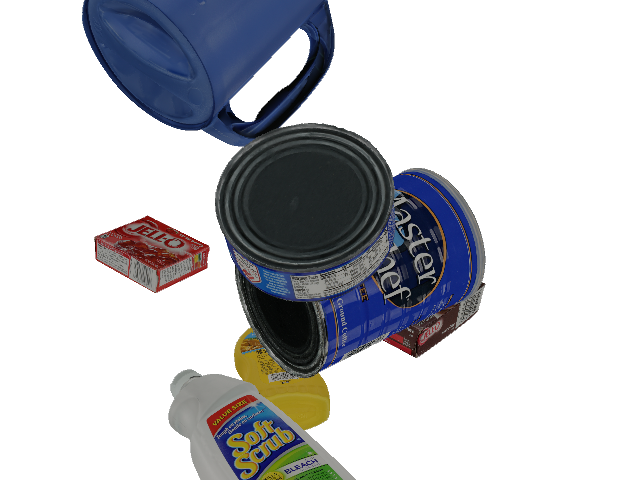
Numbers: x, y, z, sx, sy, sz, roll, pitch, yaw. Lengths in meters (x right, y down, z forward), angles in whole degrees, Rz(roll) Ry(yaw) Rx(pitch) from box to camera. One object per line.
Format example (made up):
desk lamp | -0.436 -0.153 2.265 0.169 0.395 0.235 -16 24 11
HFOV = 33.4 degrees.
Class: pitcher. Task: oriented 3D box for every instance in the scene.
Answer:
pitcher | -0.056 -0.200 0.854 0.145 0.149 0.242 26 58 29

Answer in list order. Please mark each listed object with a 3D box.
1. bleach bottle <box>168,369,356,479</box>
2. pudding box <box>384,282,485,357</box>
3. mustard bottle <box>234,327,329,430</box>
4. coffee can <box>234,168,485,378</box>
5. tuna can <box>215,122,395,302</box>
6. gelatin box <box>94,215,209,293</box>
bleach bottle | -0.057 0.176 0.843 0.102 0.068 0.251 -21 33 -27
pudding box | 0.088 0.058 1.010 0.090 0.039 0.113 26 34 31
mustard bottle | -0.051 0.142 1.235 0.096 0.058 0.191 -6 30 -7
coffee can | 0.027 0.020 0.732 0.140 0.103 0.103 -23 12 -30
tuna can | -0.006 -0.014 0.519 0.086 0.086 0.034 0 -33 7
gelatin box | -0.167 0.011 1.052 0.089 0.030 0.073 25 32 30
